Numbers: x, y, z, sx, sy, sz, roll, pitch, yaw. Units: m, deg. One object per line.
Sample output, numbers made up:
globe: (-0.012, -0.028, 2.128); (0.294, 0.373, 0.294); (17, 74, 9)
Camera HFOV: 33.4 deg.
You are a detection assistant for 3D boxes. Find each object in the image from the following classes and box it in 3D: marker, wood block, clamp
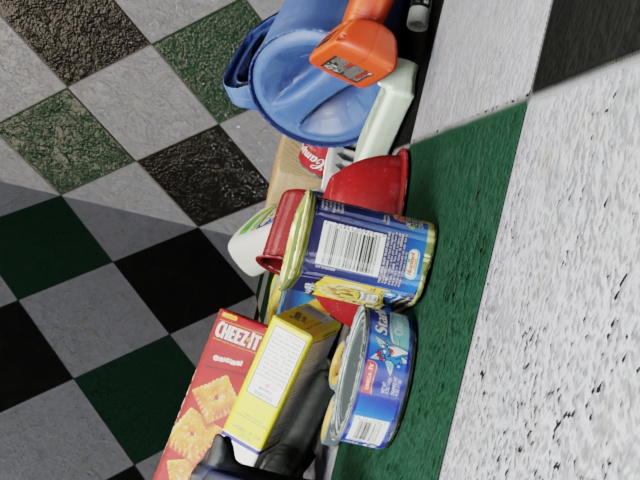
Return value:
marker: (0.094, -0.236, 0.925); (0.020, 0.020, 0.121); (115, 168, -69)
wood block: (-0.014, -0.091, 1.390); (0.206, 0.090, 0.091); (121, 161, -75)
clamp: (-0.032, 0.201, 0.909); (0.171, 0.039, 0.120); (-54, -21, -40)

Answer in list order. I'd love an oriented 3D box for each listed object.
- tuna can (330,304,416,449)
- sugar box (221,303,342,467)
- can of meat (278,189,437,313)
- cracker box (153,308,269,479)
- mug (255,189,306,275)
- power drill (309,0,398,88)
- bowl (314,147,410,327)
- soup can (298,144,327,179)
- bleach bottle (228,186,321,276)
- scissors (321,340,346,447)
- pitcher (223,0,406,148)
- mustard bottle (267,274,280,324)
tuna can: (0.033, 0.085, 0.661); (0.086, 0.033, 0.086); (-168, 91, -86)
sugar box: (-0.044, 0.146, 0.939); (0.176, 0.048, 0.093); (-63, -15, 11)
can of meat: (0.022, 0.011, 0.686); (0.102, 0.084, 0.057); (125, 158, -79)
cracker box: (-0.093, 0.199, 1.172); (0.213, 0.072, 0.164); (-68, -19, -9)
mug: (-0.007, 0.001, 1.136); (0.117, 0.093, 0.081); (40, -116, -57)
power drill: (0.063, -0.222, 0.852); (0.187, 0.057, 0.185); (-66, 11, -7)
bowl: (0.025, -0.003, 0.871); (0.162, 0.055, 0.162); (-168, 91, -85)
soup can: (0.019, -0.127, 1.218); (0.068, 0.068, 0.102); (-82, 7, -52)
bleach bottle: (-0.026, -0.022, 1.290); (0.102, 0.068, 0.251); (-42, 7, -26)
scissors: (0.022, 0.120, 0.808); (0.202, 0.016, 0.096); (-172, 94, -86)
pitcher: (0.011, -0.214, 1.065); (0.145, 0.149, 0.242); (-56, 12, 44)
mustard bottle: (-0.029, 0.060, 1.309); (0.096, 0.058, 0.191); (-63, 5, 3)
